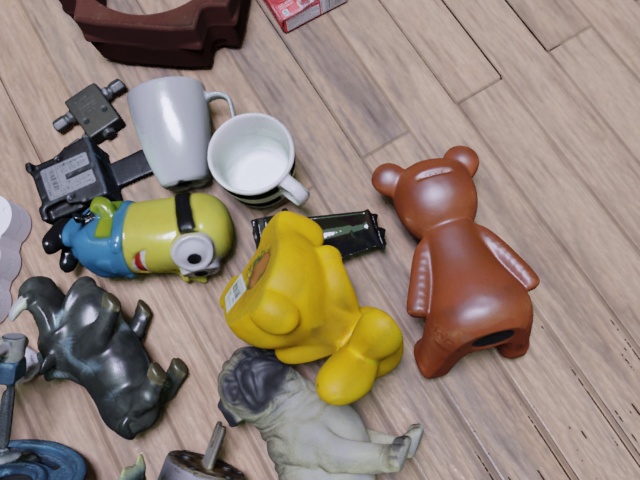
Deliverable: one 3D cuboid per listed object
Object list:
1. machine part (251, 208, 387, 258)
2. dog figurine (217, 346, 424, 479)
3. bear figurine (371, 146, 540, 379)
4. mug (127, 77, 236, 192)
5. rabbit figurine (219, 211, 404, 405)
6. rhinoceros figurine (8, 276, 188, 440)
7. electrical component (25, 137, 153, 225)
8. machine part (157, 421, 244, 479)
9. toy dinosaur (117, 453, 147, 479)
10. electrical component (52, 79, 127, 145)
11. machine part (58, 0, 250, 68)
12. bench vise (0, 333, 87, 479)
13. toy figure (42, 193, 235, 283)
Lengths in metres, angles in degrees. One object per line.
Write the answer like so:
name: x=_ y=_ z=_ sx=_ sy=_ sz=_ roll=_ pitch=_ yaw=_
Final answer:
machine part: x=-0.001 y=-0.002 z=0.558 sx=0.139 sy=0.039 sz=0.084 roll=-8 pitch=71 yaw=2
dog figurine: x=-0.022 y=0.202 z=0.488 sx=0.191 sy=0.121 sz=0.172 roll=17 pitch=74 yaw=21
bear figurine: x=0.124 y=0.016 z=0.522 sx=0.120 sy=0.131 sz=0.196 roll=-16 pitch=58 yaw=-2
mug: x=-0.142 y=-0.110 z=0.575 sx=0.110 sy=0.081 sz=0.107 roll=-11 pitch=86 yaw=-6
rabbit figurine: x=0.014 y=0.069 z=0.479 sx=0.173 sy=0.162 sz=0.122 roll=36 pitch=88 yaw=-25
rhinoceros figurine: x=-0.220 y=0.105 z=0.529 sx=0.112 sy=0.073 sz=0.190 roll=-45 pitch=80 yaw=3
electrical component: x=-0.244 y=-0.067 z=0.581 sx=0.119 sy=0.047 sz=0.075 roll=-21 pitch=77 yaw=-1
machine part: x=-0.130 y=0.282 z=0.473 sx=0.079 sy=0.079 sz=0.243 roll=17 pitch=78 yaw=7
toy dinosaur: x=-0.238 y=0.278 z=0.381 sx=0.405 sy=0.192 sz=0.131 roll=-29 pitch=76 yaw=16
electrical component: x=-0.255 y=-0.142 z=0.612 sx=0.094 sy=0.021 sz=0.063 roll=-38 pitch=78 yaw=-7
machine part: x=-0.181 y=-0.306 z=0.618 sx=0.202 sy=0.087 sz=0.201 roll=5 pitch=76 yaw=5
bench vise: x=-0.306 y=0.195 z=0.469 sx=0.224 sy=0.129 sz=0.240 roll=10 pitch=96 yaw=-3
toy figure: x=-0.179 y=-0.006 z=0.546 sx=0.180 sy=0.082 sz=0.089 roll=0 pitch=78 yaw=5
